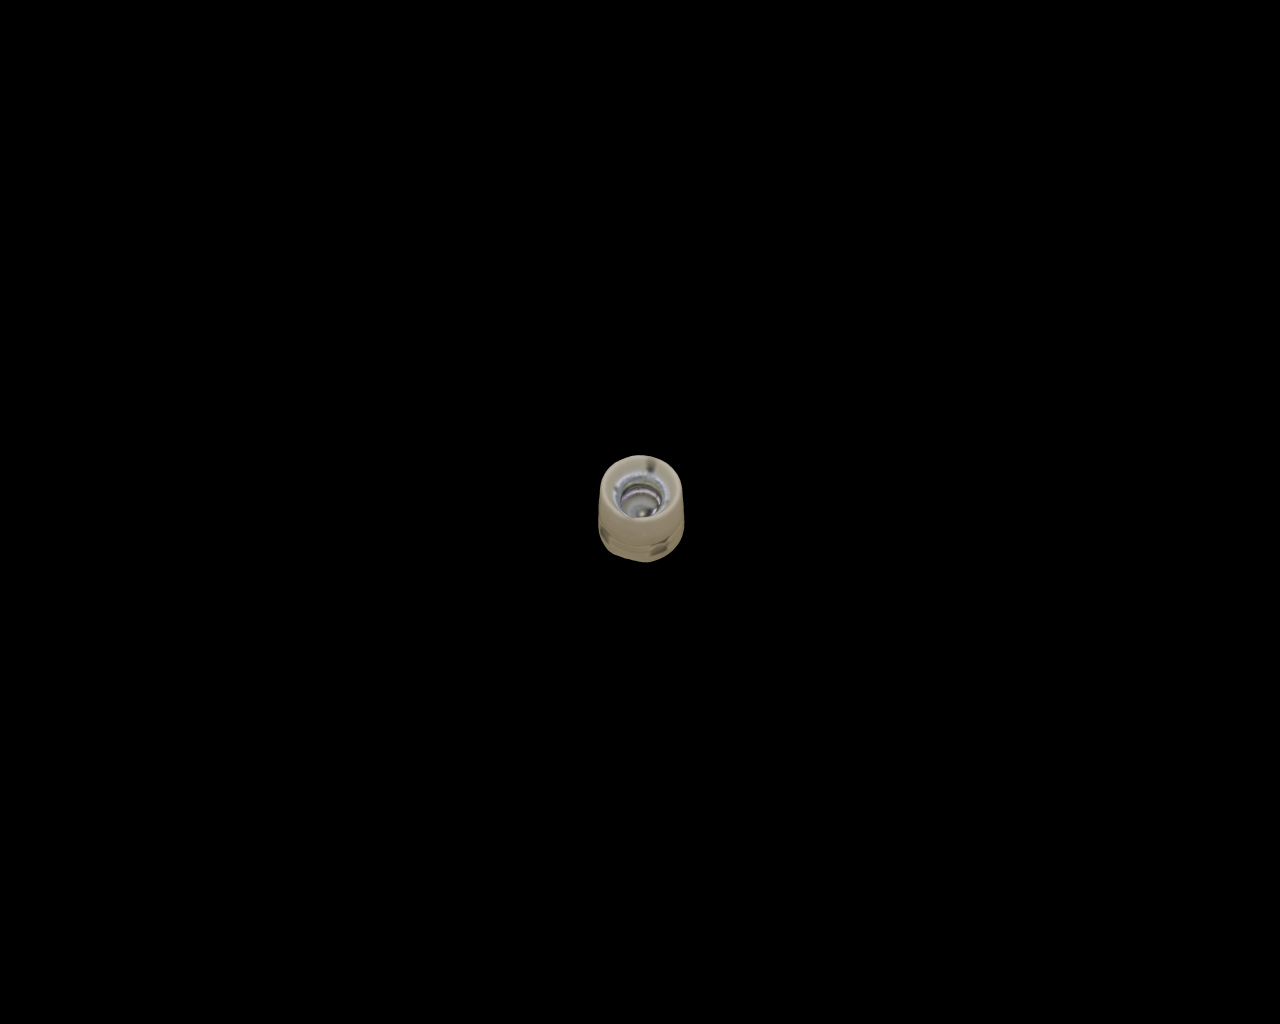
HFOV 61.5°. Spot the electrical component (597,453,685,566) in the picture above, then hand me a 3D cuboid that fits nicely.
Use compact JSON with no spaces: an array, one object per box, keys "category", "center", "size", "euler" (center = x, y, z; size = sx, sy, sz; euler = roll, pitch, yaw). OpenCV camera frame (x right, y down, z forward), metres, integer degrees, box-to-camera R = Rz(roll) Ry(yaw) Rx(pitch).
[{"category":"electrical component","center":[0.001,-0.003,0.650],"size":[0.055,0.055,0.047],"euler":[0,-32,0]}]
